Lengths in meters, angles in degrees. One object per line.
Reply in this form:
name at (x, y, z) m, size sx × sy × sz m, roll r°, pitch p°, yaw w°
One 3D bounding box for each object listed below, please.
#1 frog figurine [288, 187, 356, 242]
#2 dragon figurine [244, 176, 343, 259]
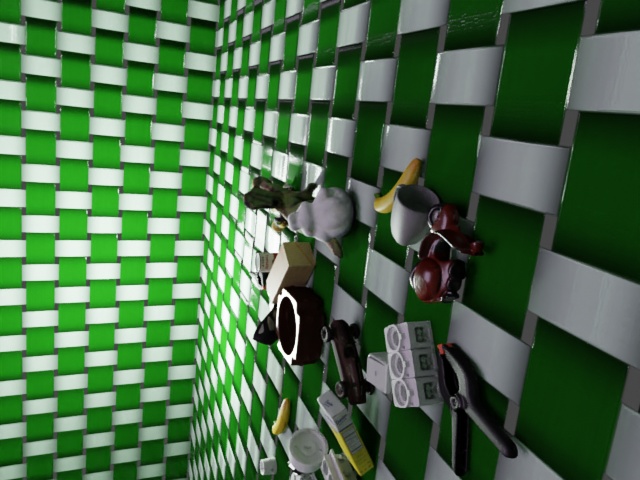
frog figurine at (0.004, -0.065, 1.284) m, size 0.124 × 0.159 × 0.136 m, roll -151°, pitch 65°, yaw -63°
dragon figurine at (-0.098, -0.079, 1.437) m, size 0.418 × 0.242 × 0.120 m, roll -121°, pitch 43°, yaw -55°
